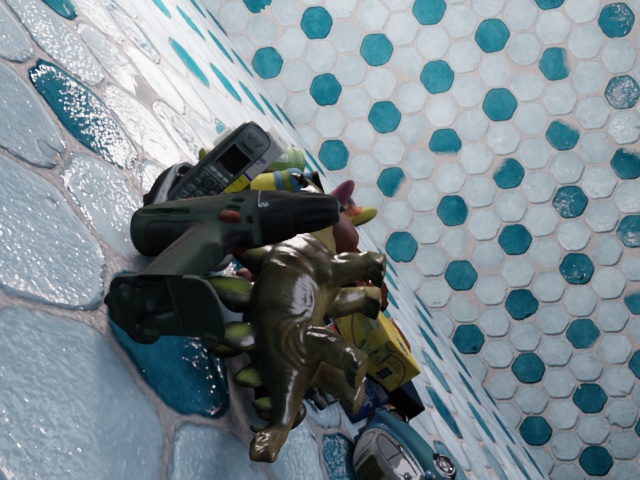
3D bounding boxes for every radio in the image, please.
[{"bbox_3d":[0.111,0.241,1.062,0.131,0.073,0.230,45,12,-36],"label":"radio"}]

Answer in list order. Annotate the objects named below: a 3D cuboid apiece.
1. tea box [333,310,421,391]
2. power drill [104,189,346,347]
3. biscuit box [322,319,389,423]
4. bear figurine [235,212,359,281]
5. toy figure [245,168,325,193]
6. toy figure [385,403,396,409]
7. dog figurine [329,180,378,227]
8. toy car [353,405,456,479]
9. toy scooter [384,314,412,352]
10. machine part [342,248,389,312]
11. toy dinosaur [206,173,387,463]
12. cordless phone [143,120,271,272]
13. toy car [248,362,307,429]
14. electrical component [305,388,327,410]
[{"bbox_3d":[0.094,0.170,0.874,0.169,0.068,0.098,50,8,-52],"label":"tea box"},{"bbox_3d":[-0.100,0.010,0.536,0.207,0.232,0.085,-75,160,-53],"label":"power drill"},{"bbox_3d":[0.033,0.195,0.886,0.203,0.059,0.062,57,8,17],"label":"biscuit box"},{"bbox_3d":[-0.035,0.033,0.824,0.120,0.196,0.132,48,-4,-11],"label":"bear figurine"},{"bbox_3d":[-0.085,-0.087,0.973,0.082,0.180,0.089,77,-5,-67],"label":"toy figure"},{"bbox_3d":[0.113,0.314,0.881,0.154,0.058,0.064,-95,-175,-73],"label":"toy figure"},{"bbox_3d":[-0.002,-0.003,0.941,0.108,0.219,0.192,46,12,-20],"label":"dog figurine"},{"bbox_3d":[0.099,0.306,0.720,0.103,0.109,0.162,10,34,-51],"label":"toy car"},{"bbox_3d":[0.172,0.245,1.312,0.135,0.075,0.184,57,6,9],"label":"toy scooter"},{"bbox_3d":[0.067,0.076,1.062,0.179,0.056,0.179,41,23,-22],"label":"machine part"},{"bbox_3d":[-0.023,0.048,0.628,0.471,0.199,0.104,-71,170,-55],"label":"toy dinosaur"},{"bbox_3d":[-0.121,-0.060,0.688,0.146,0.184,0.089,44,10,-42],"label":"cordless phone"},{"bbox_3d":[-0.056,0.146,0.675,0.089,0.053,0.202,54,14,-24],"label":"toy car"},{"bbox_3d":[-0.022,0.192,0.758,0.094,0.021,0.063,53,11,-10],"label":"electrical component"}]
